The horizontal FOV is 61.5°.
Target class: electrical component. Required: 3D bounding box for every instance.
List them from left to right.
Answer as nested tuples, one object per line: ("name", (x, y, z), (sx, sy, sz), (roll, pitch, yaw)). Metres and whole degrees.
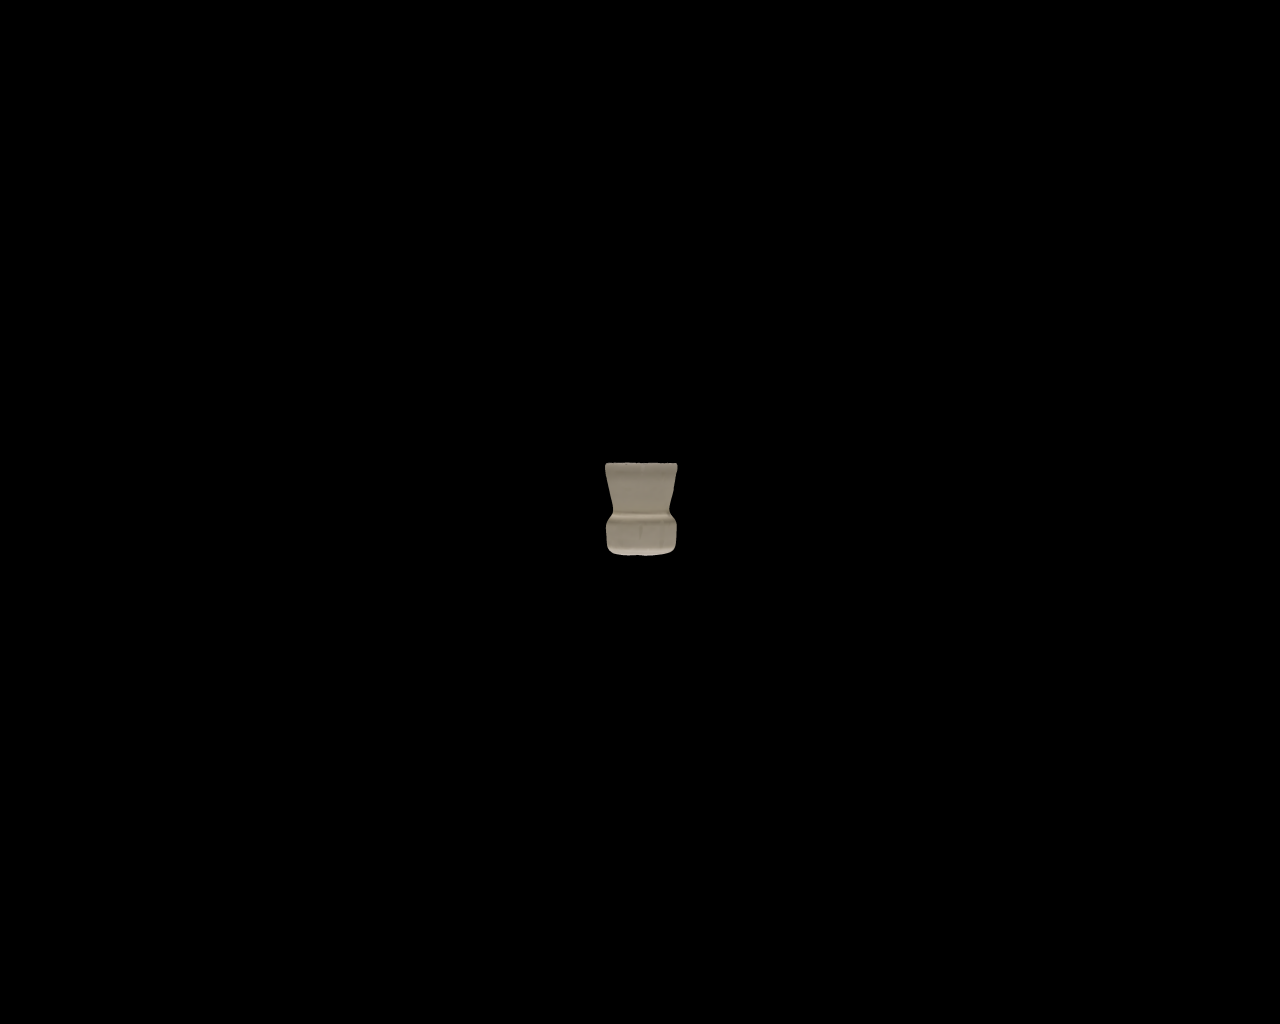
("electrical component", (0.001, -0.003, 0.650), (0.045, 0.055, 0.045), (0, 2, 0))
